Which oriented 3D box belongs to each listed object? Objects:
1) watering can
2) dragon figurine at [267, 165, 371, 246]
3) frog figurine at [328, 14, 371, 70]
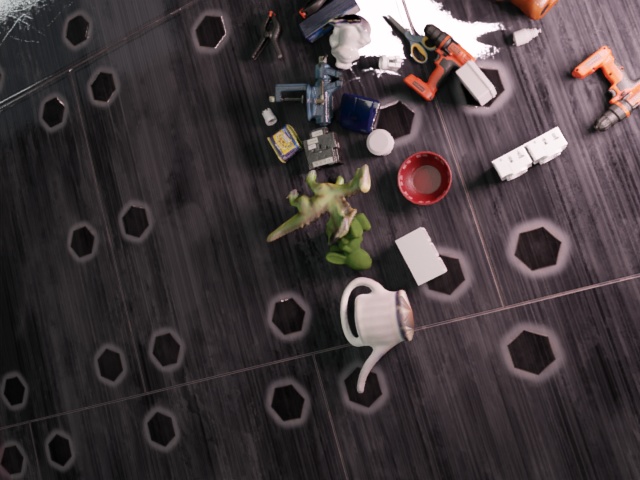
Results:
[{"bbox_3d":[0.179,0.283,1.568,0.223,0.104,0.349,-10,84,20],"label":"watering can"},{"bbox_3d":[0.005,-0.079,1.579,0.407,0.121,0.247,-49,39,12],"label":"dragon figurine"},{"bbox_3d":[0.097,-0.630,1.641,0.137,0.125,0.156,1,126,13],"label":"frog figurine"}]
